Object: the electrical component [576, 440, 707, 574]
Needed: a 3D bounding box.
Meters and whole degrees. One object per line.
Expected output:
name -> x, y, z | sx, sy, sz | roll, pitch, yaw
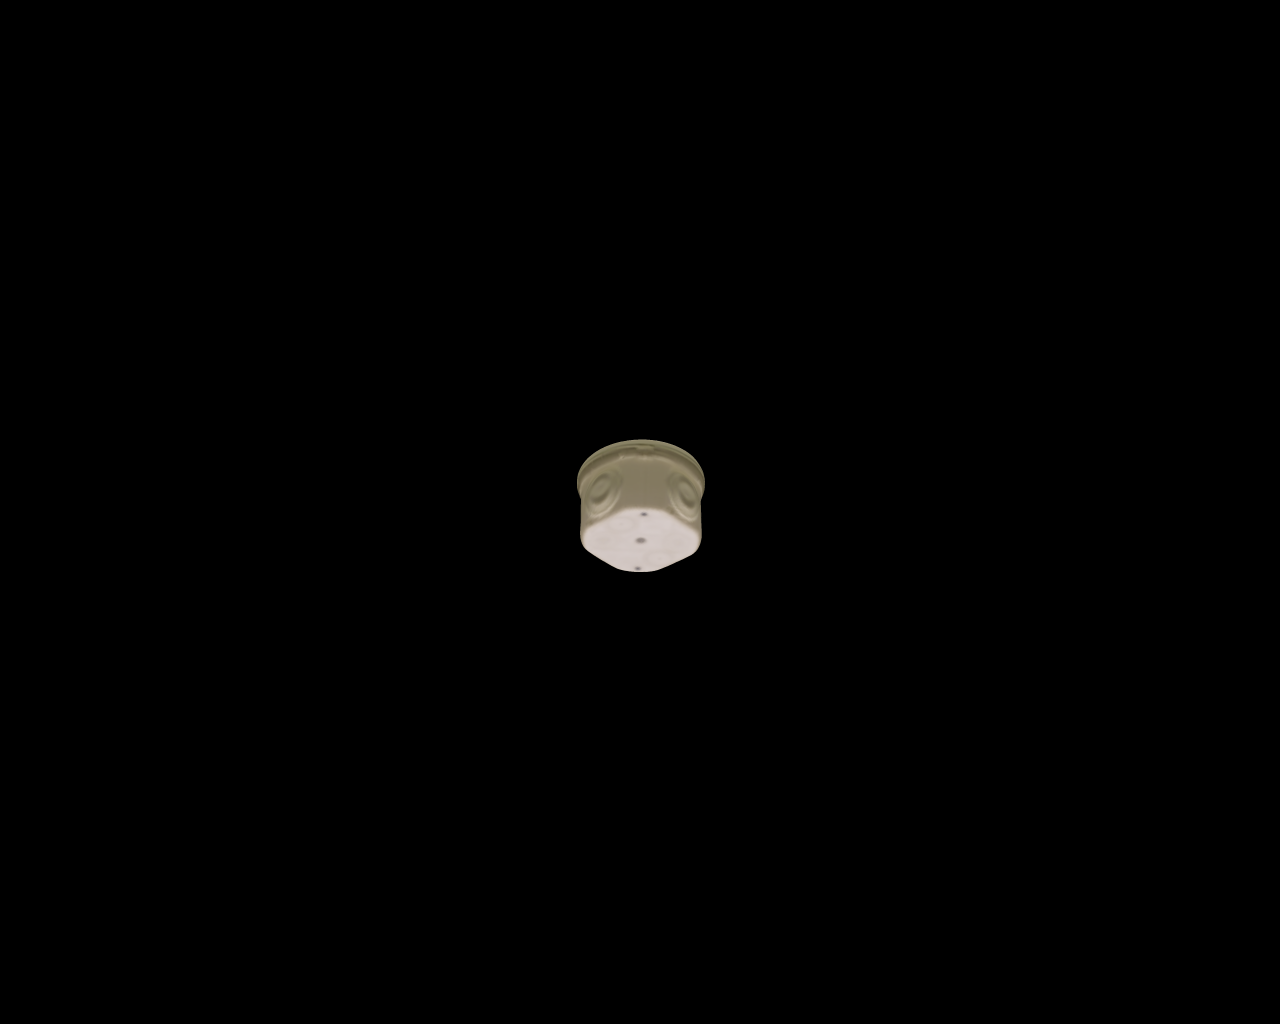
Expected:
electrical component -> 0.001, -0.003, 0.650 | 0.080, 0.051, 0.080 | 0, -35, 0
